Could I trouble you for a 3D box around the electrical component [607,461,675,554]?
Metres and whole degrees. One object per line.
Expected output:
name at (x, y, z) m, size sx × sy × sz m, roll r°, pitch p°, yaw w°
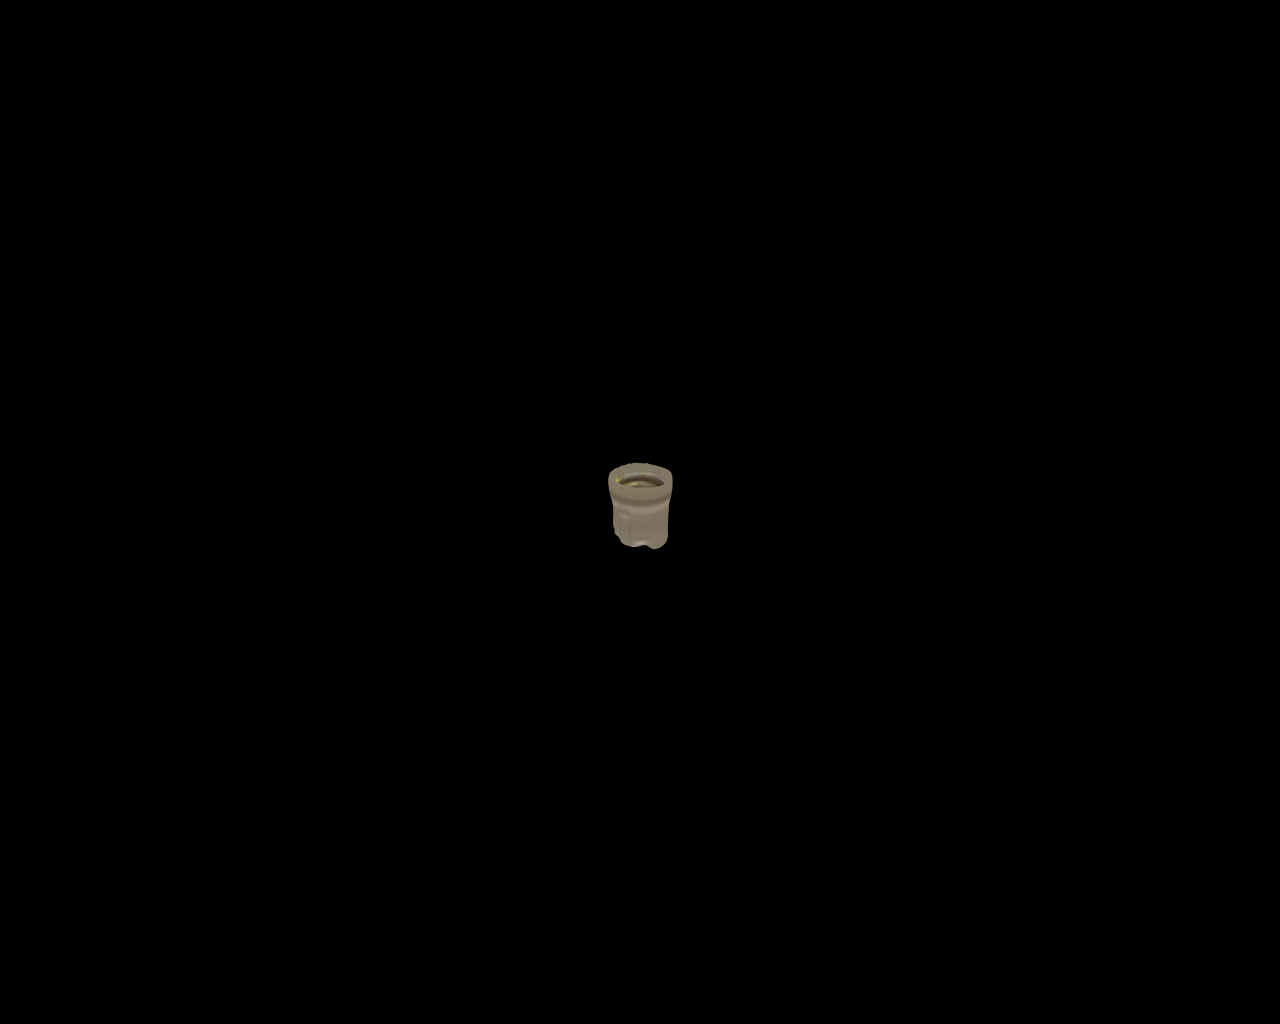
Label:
electrical component at (0.001, -0.003, 0.650) m, size 0.040 × 0.046 × 0.040 m, roll 0°, pitch 27°, yaw 0°
